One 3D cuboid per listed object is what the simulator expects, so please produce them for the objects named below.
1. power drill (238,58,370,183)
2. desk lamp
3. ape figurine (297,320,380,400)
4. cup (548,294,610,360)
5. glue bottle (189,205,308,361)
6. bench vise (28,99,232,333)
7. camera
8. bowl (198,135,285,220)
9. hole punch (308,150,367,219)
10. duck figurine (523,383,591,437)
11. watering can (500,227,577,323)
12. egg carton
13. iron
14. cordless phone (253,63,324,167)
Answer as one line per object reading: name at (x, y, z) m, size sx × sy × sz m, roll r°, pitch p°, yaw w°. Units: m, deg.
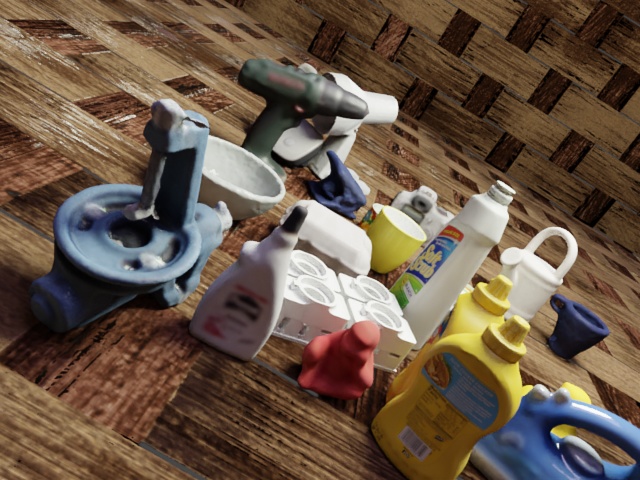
power drill at (-0.056, -0.209, 1.022) m, size 0.230 × 0.208 × 0.075 m, roll 29°, pitch 22°, yaw -7°
desk lamp at (0.057, -0.225, 1.198) m, size 0.204 × 0.213 × 0.117 m, roll 14°, pitch 28°, yaw -37°
ape figurine at (0.029, 0.121, 0.602) m, size 0.077 × 0.092 × 0.076 m, roll 41°, pitch 24°, yaw 21°
cup at (0.463, 0.167, 1.074) m, size 0.092 × 0.095 × 0.117 m, roll 2°, pitch 37°, yaw -51°
glue bottle at (-0.059, 0.037, 0.555) m, size 0.078 × 0.173 × 0.037 m, roll 27°, pitch 23°, yaw -13°
bench vise at (-0.148, -0.033, 0.520) m, size 0.121 × 0.219 × 0.207 m, roll 31°, pitch 22°, yaw -2°
camera at (0.223, -0.060, 1.222) m, size 0.143 × 0.100 × 0.137 m, roll 33°, pitch 22°, yaw 2°
bowl at (-0.138, -0.079, 0.822) m, size 0.168 × 0.074 × 0.167 m, roll 27°, pitch 23°, yaw -12°
hole punch at (0.043, -0.108, 1.099) m, size 0.101 × 0.091 × 0.108 m, roll 20°, pitch 25°, yaw -27°
duck figurine at (0.318, 0.228, 0.768) m, size 0.104 × 0.086 × 0.078 m, roll 43°, pitch 24°, yaw 25°
watering can at (0.403, 0.062, 1.082) m, size 0.100 × 0.194 × 0.173 m, roll 45°, pitch 25°, yaw 28°
egg carton at (0.008, 0.003, 0.850) m, size 0.150 × 0.069 × 0.107 m, roll 30°, pitch 22°, yaw -5°
iron at (0.282, 0.236, 0.631) m, size 0.258 × 0.141 × 0.119 m, roll 34°, pitch 22°, yaw 4°
cordless phone at (-0.043, -0.254, 1.165) m, size 0.147 × 0.185 × 0.094 m, roll 42°, pitch 24°, yaw 22°
